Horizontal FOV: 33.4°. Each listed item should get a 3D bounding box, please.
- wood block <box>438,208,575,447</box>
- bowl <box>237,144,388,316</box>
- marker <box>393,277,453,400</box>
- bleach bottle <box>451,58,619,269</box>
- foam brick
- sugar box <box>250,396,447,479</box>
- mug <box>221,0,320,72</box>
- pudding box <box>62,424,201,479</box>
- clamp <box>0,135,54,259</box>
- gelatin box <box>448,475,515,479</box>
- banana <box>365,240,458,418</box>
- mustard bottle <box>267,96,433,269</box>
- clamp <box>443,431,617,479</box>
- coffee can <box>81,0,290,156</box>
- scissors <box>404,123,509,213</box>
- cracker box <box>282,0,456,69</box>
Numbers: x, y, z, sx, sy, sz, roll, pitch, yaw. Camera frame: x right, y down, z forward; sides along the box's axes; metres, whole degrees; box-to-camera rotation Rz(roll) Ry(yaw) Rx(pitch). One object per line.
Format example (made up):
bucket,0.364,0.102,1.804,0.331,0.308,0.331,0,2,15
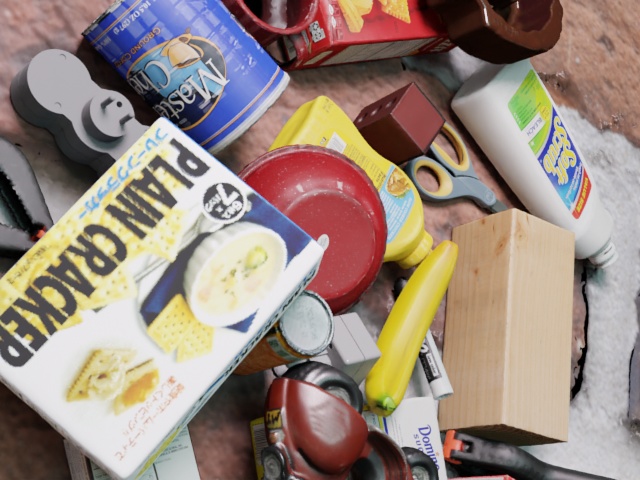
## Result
wood block,0.179,0.087,1.024,0.090,0.090,0.206,19,67,-31
bowl,-0.006,0.001,0.895,0.161,0.055,0.162,-3,98,-21
marker,0.094,0.089,0.985,0.020,0.020,0.121,0,60,-36
bleach bottle,0.243,-0.077,1.132,0.250,0.068,0.102,51,55,-17
foam brick,0.068,-0.103,1.001,0.051,0.078,0.053,46,54,-17
sugar box,0.028,0.189,0.916,0.175,0.048,0.093,2,75,-39
mug,-0.054,-0.200,0.933,0.093,0.082,0.117,-44,104,-35
pudding box,-0.135,0.188,0.801,0.089,0.039,0.113,-11,82,-37
clamp,-0.280,-0.051,0.758,0.210,0.036,0.164,49,55,-17
gelatin box,0.162,0.240,0.971,0.073,0.089,0.030,31,61,-26
banana,0.078,0.085,0.938,0.037,0.070,0.197,37,49,-14
mustard bottle,0.039,-0.035,0.973,0.191,0.058,0.096,42,59,-20
clamp,0.195,0.218,0.987,0.171,0.120,0.039,26,56,-24
coffee can,-0.108,-0.150,0.868,0.140,0.103,0.102,47,56,-17
scissors,0.155,-0.036,1.085,0.201,0.016,0.096,51,56,-14
cracker box,0.048,-0.260,1.030,0.213,0.072,0.164,-14,87,-39
